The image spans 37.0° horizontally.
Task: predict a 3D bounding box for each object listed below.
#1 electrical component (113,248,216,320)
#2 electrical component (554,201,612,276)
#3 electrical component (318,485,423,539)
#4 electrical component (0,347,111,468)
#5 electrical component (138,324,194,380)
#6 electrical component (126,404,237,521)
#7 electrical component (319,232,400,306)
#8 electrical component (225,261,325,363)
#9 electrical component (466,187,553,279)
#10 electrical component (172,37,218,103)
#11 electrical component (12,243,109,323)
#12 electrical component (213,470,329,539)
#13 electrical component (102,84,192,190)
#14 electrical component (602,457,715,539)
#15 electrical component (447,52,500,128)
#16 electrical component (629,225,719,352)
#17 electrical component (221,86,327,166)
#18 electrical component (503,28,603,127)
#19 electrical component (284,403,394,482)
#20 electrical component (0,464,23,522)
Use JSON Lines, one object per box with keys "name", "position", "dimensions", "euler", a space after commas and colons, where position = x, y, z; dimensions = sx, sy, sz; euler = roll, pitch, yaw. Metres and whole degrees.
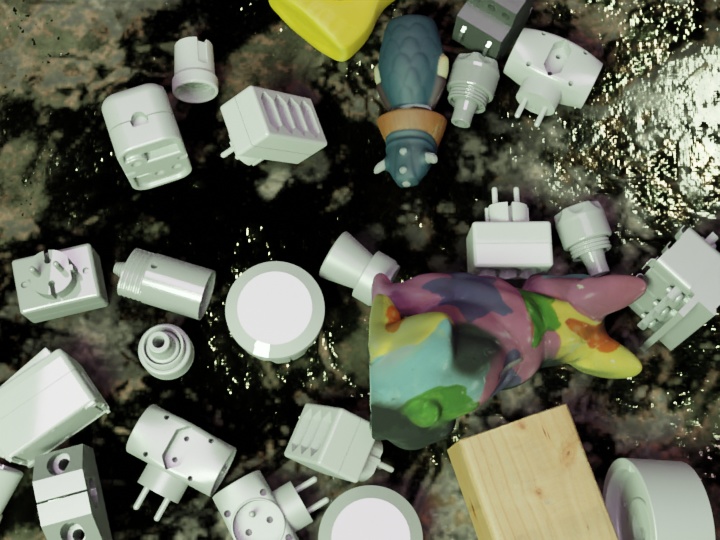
{"name": "electrical component", "position": [-0.166, 0.010, 0.897], "dimensions": [0.081, 0.043, 0.043], "euler": [17, 75, 3]}
{"name": "electrical component", "position": [0.194, -0.025, 0.915], "dimensions": [0.043, 0.043, 0.062], "euler": [-16, 77, -6]}
{"name": "electrical component", "position": [0.008, 0.211, 0.844], "dimensions": [0.080, 0.051, 0.080], "euler": [0, 75, -1]}
{"name": "electrical component", "position": [-0.260, 0.112, 0.858], "dimensions": [0.096, 0.061, 0.061], "euler": [-35, 79, -10]}
{"name": "electrical component", "position": [-0.159, 0.064, 0.872], "dimensions": [0.043, 0.062, 0.043], "euler": [0, 75, -1]}
{"name": "electrical component", "position": [-0.151, 0.159, 0.857], "dimensions": [0.077, 0.043, 0.079], "euler": [27, 76, 6]}
{"name": "electrical component", "position": [0.000, 0.000, 0.903], "dimensions": [0.055, 0.045, 0.045], "euler": [31, 77, 6]}
{"name": "electrical component", "position": [-0.069, 0.037, 0.888], "dimensions": [0.080, 0.051, 0.080], "euler": [0, 75, -1]}
{"name": "electrical component", "position": [0.125, -0.034, 0.913], "dimensions": [0.066, 0.047, 0.076], "euler": [0, 75, -2]}
{"name": "electrical component", "position": [-0.146, -0.177, 0.949], "dimensions": [0.040, 0.040, 0.046], "euler": [-4, 70, -3]}
{"name": "electrical component", "position": [-0.249, 0.006, 0.878], "dimensions": [0.066, 0.076, 0.047], "euler": [-13, 76, -5]}
{"name": "electrical component", "position": [-0.064, 0.193, 0.850], "dimensions": [0.079, 0.044, 0.077], "euler": [-30, 78, -9]}
{"name": "electrical component", "position": [-0.179, -0.114, 0.902], "dimensions": [0.054, 0.095, 0.059], "euler": [-19, 76, -6]}
{"name": "electrical component", "position": [0.234, 0.197, 0.826], "dimensions": [0.060, 0.108, 0.108], "euler": [-1, 75, -8]}
{"name": "electrical component", "position": [0.097, -0.156, 0.947], "dimensions": [0.043, 0.043, 0.062], "euler": [17, 77, 3]}
{"name": "electrical component", "position": [0.257, 0.015, 0.865], "dimensions": [0.079, 0.121, 0.063], "euler": [-43, 77, -11]}
{"name": "electrical component", "position": [-0.086, -0.114, 0.921], "dimensions": [0.076, 0.083, 0.047], "euler": [-29, 74, 31]}
{"name": "electrical component", "position": [0.163, -0.163, 0.951], "dimensions": [0.077, 0.043, 0.079], "euler": [26, 76, 5]}
{"name": "electrical component", "position": [-0.008, 0.144, 0.858], "dimensions": [0.077, 0.066, 0.047], "euler": [30, 74, -23]}
{"name": "electrical component", "position": [-0.298, 0.186, 0.849], "dimensions": [0.044, 0.044, 0.065], "euler": [16, 80, 3]}
